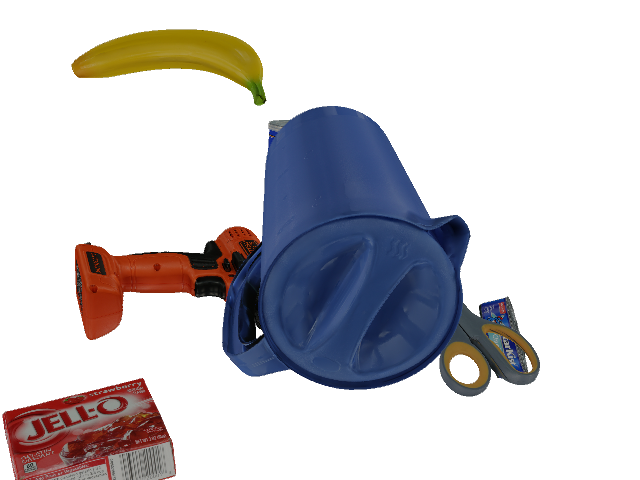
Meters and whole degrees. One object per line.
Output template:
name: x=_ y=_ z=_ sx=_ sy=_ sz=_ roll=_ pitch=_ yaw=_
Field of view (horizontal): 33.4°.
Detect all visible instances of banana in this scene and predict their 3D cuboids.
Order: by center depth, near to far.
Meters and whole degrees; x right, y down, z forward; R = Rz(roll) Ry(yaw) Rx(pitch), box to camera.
banana: x=-0.133 y=-0.169 z=0.991 sx=0.198 sy=0.037 sz=0.069 roll=9 pitch=45 yaw=18

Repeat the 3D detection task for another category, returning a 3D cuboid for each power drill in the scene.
power drill: x=-0.119 y=0.045 z=0.954 sx=0.187 sy=0.057 sz=0.185 roll=-3 pitch=23 yaw=-19

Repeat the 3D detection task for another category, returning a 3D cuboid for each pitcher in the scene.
pitcher: x=0.008 y=-0.004 z=0.789 sx=0.149 sy=0.145 sz=0.243 roll=6 pitch=26 yaw=-8

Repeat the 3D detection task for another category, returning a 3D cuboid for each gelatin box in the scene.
gelatin box: x=-0.137 y=0.119 z=0.629 sx=0.089 sy=0.030 sz=0.073 roll=-11 pitch=26 yaw=-18

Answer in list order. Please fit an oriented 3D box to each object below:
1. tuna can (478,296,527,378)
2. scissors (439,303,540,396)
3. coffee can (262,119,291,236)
tuna can: x=0.200 y=0.106 z=1.167 sx=0.034 sy=0.086 sz=0.086 roll=-15 pitch=-3 yaw=12
scissors: x=0.113 y=0.074 z=0.988 sx=0.096 sy=0.016 sz=0.202 roll=-30 pitch=51 yaw=-27
coffee can: x=-0.009 y=-0.054 z=1.145 sx=0.103 sy=0.140 sz=0.103 roll=4 pitch=11 yaw=-1
